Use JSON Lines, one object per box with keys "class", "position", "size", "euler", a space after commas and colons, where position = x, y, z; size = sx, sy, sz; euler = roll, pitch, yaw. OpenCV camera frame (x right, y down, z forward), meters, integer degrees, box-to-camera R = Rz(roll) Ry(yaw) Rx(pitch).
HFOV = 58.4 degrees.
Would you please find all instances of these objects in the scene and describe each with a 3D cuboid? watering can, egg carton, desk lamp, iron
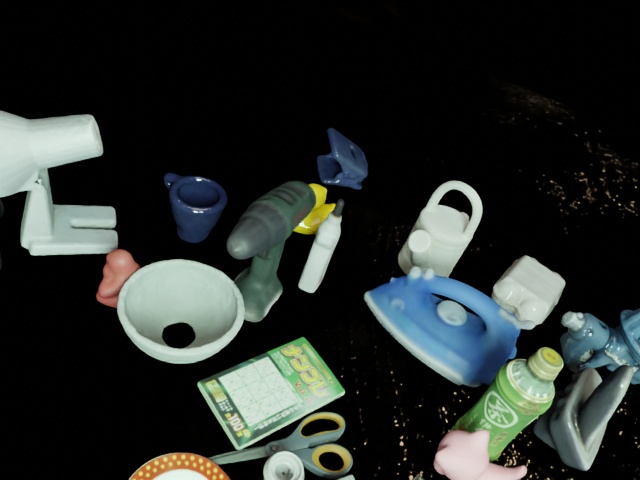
{"class": "watering can", "position": [0.215, -0.014, 1.004], "size": [0.101, 0.194, 0.173], "euler": [26, 40, 6]}
{"class": "egg carton", "position": [0.382, 0.095, 1.053], "size": [0.107, 0.069, 0.151], "euler": [37, 43, 18]}
{"class": "desk lamp", "position": [-0.391, -0.087, 0.811], "size": [0.204, 0.213, 0.117], "euler": [-1, 45, -24]}
{"class": "iron", "position": [0.199, 0.113, 0.898], "size": [0.258, 0.141, 0.119], "euler": [31, 41, 12]}

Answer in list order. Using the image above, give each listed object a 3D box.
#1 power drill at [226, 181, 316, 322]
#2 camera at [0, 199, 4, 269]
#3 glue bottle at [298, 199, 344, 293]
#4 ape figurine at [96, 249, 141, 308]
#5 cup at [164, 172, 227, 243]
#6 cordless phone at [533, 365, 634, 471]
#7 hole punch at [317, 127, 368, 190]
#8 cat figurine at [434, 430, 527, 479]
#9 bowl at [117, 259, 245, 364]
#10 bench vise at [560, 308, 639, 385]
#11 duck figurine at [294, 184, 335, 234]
{"class": "power drill", "position": [-0.081, 0.017, 0.833], "size": [0.075, 0.208, 0.230], "euler": [26, 40, 7]}
{"class": "camera", "position": [-0.493, -0.022, 0.783], "size": [0.143, 0.101, 0.137], "euler": [25, 40, 5]}
{"class": "glue bottle", "position": [0.008, 0.003, 0.913], "size": [0.037, 0.173, 0.078], "euler": [22, 40, 1]}
{"class": "ape figurine", "position": [-0.280, 0.049, 0.803], "size": [0.076, 0.092, 0.078], "euler": [30, 41, 11]}
{"class": "cup", "position": [-0.214, -0.050, 0.937], "size": [0.117, 0.095, 0.092], "euler": [34, 42, 15]}
{"class": "cordless phone", "position": [0.404, 0.229, 0.824], "size": [0.094, 0.185, 0.148], "euler": [35, 42, 16]}
{"class": "hole punch", "position": [0.053, -0.171, 1.189], "size": [0.101, 0.091, 0.108], "euler": [7, 42, -16]}
{"class": "cat figurine", "position": [0.196, 0.286, 0.725], "size": [0.128, 0.118, 0.067], "euler": [18, 40, -3]}
{"class": "bowl", "position": [-0.192, 0.109, 0.787], "size": [0.167, 0.075, 0.167], "euler": [12, 41, -10]}
{"class": "bench vise", "position": [0.513, 0.153, 0.928], "size": [0.208, 0.220, 0.121], "euler": [6, 42, -17]}
{"class": "duck figurine", "position": [-0.012, -0.064, 1.046], "size": [0.105, 0.086, 0.077], "euler": [-2, 45, -25]}
